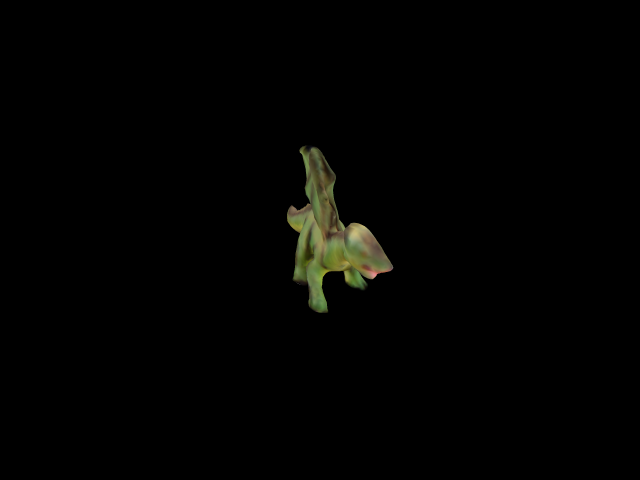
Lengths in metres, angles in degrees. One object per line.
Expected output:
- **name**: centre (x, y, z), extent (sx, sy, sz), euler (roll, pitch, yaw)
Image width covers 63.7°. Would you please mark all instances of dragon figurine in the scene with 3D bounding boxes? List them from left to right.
- **dragon figurine**: centre (0.003, -0.043, 0.850), extent (0.123, 0.237, 0.418), euler (-12, 35, -19)
